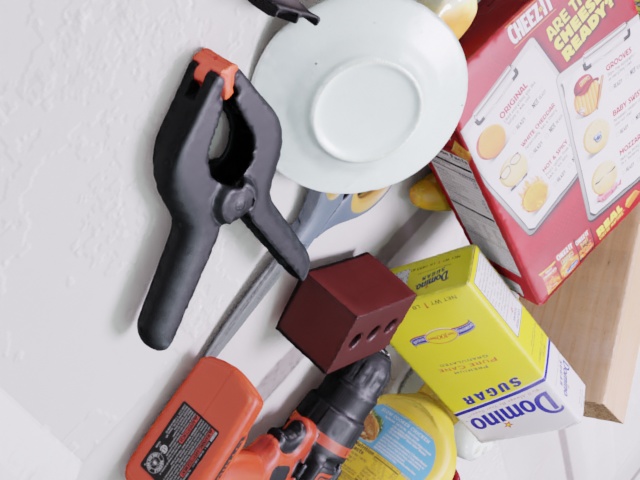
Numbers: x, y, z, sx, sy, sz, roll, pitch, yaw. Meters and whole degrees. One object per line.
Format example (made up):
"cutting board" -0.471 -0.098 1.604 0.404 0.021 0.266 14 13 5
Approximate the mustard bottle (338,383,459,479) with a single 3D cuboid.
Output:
"mustard bottle" 0.052 0.180 0.849 0.191 0.096 0.058 -45 144 -19

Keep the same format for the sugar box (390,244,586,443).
"sugar box" 0.119 0.084 0.802 0.176 0.094 0.048 49 40 -28

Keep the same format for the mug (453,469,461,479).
"mug" 0.079 0.230 0.946 0.117 0.093 0.081 -57 158 -66

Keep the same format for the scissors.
"scissors" -0.005 0.001 0.704 0.096 0.016 0.202 13 109 -58

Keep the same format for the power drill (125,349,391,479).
"power drill" -0.034 0.136 0.733 0.184 0.057 0.187 -57 148 -1

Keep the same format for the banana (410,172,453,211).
"banana" 0.131 -0.024 0.839 0.069 0.037 0.197 -58 147 -2

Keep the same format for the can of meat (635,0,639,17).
"can of meat" 0.247 -0.151 0.844 0.101 0.084 0.057 -32 139 -35

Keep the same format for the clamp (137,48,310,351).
"clamp" -0.062 -0.018 0.593 0.120 0.039 0.171 -38 135 -31

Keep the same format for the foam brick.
"foam brick" 0.018 0.049 0.729 0.078 0.051 0.053 -16 139 -52

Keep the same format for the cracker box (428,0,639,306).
"cracker box" 0.153 -0.085 0.740 0.164 0.072 0.213 -43 130 -13

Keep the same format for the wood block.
"wood block" 0.229 0.042 0.914 0.090 0.090 0.206 36 66 -57
